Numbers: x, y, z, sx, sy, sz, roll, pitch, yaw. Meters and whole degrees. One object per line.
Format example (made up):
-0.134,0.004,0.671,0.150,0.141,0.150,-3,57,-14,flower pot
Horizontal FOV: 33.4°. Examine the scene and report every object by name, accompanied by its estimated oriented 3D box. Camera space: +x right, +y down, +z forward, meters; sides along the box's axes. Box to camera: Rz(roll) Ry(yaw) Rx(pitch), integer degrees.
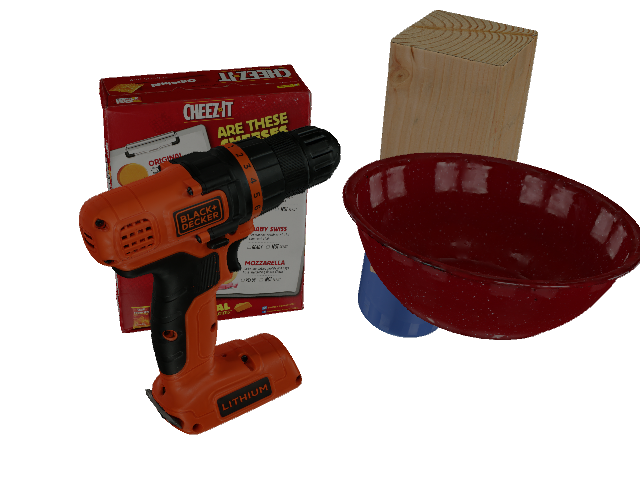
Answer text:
0.116,-0.001,1.181,0.145,0.243,0.149,25,43,16,pitcher
-0.096,-0.034,0.901,0.164,0.214,0.072,-7,32,-14,cracker box
0.105,-0.068,0.862,0.091,0.206,0.090,18,34,23,wood block
0.089,0.007,0.579,0.162,0.055,0.162,6,26,-3,bowl
-0.061,0.025,0.720,0.184,0.188,0.057,-21,32,-25,power drill
